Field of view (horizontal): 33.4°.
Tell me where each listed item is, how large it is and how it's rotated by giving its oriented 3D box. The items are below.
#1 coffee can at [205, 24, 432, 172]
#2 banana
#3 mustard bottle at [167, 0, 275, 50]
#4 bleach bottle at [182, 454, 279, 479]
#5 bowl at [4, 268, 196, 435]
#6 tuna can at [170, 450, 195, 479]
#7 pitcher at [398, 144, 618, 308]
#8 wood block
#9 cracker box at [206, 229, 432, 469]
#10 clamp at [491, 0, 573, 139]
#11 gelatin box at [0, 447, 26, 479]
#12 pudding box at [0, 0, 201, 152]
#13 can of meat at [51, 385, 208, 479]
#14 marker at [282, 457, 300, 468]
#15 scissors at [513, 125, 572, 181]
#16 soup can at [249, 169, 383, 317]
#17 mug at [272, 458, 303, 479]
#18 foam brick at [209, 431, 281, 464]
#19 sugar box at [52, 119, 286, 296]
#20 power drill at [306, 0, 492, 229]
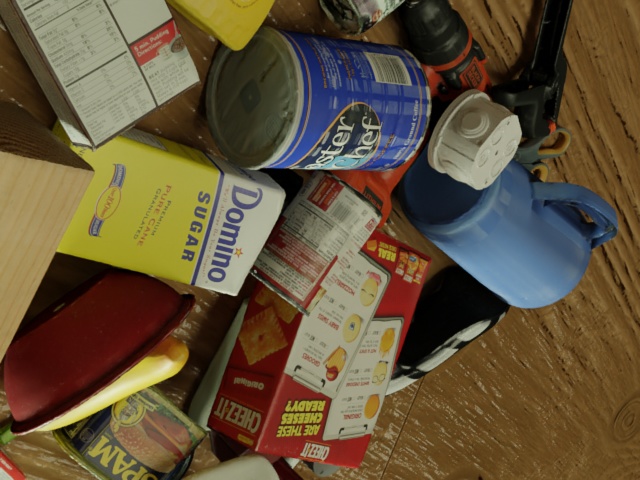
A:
[{"bbox_3d":[0.000,-0.103,0.803,0.140,0.103,0.103,-2,123,-43],"label":"coffee can"},{"bbox_3d":[-0.161,0.110,0.814,0.198,0.037,0.069,-29,-164,29],"label":"banana"},{"bbox_3d":[-0.031,-0.225,0.703,0.191,0.058,0.096,-54,144,2],"label":"mustard bottle"},{"bbox_3d":[-0.102,0.250,0.978,0.102,0.068,0.251,-16,167,-16],"label":"bleach bottle"},{"bbox_3d":[-0.170,0.068,0.768,0.162,0.162,0.055,-39,101,-20],"label":"bowl"},{"bbox_3d":[-0.157,0.201,0.974,0.086,0.034,0.086,-31,141,-29],"label":"tuna can"},{"bbox_3d":[0.188,-0.025,1.090,0.149,0.145,0.242,-53,144,6],"label":"pitcher"},{"bbox_3d":[-0.236,0.019,0.654,0.090,0.091,0.206,11,112,-54],"label":"wood block"},{"bbox_3d":[0.002,0.087,0.963,0.164,0.072,0.213,24,84,-51],"label":"cracker box"},{"bbox_3d":[0.223,-0.171,1.069,0.164,0.036,0.210,-63,158,-8],"label":"clamp"},{"bbox_3d":[-0.280,0.190,0.818,0.089,0.030,0.073,-41,146,-16],"label":"gelatin box"},{"bbox_3d":[-0.135,-0.125,0.657,0.090,0.039,0.113,-36,118,-22],"label":"pudding box"},{"bbox_3d":[-0.157,0.163,0.894,0.084,0.058,0.102,-49,118,-10],"label":"can of meat"},{"bbox_3d":[-0.048,0.259,1.176,0.121,0.020,0.020,-47,147,-9],"label":"marker"},{"bbox_3d":[0.209,-0.079,1.174,0.201,0.016,0.096,-19,135,-40],"label":"scissors"},{"bbox_3d":[-0.006,0.001,0.853,0.102,0.069,0.068,-53,147,-3],"label":"soup can"},{"bbox_3d":[-0.068,0.273,1.107,0.117,0.082,0.093,-42,146,-16],"label":"mug"},{"bbox_3d":[-0.064,0.192,1.063,0.078,0.053,0.051,-33,142,-25],"label":"foam brick"},{"bbox_3d":[-0.116,-0.023,0.760,0.175,0.048,0.093,17,108,-36],"label":"sugar box"},{"bbox_3d":[0.070,-0.113,0.933,0.187,0.057,0.184,-51,147,-2],"label":"power drill"}]
